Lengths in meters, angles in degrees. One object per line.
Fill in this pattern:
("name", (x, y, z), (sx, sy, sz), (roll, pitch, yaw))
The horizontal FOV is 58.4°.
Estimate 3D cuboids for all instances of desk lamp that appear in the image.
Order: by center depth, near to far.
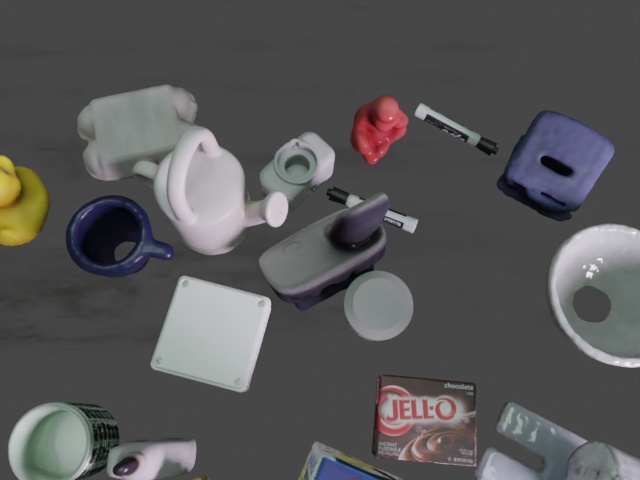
("desk lamp", (0.284, 0.249, 0.552), (0.203, 0.213, 0.118), (27, 74, 6))

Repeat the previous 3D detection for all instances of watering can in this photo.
("watering can", (-0.123, -0.056, 0.634), (0.173, 0.194, 0.101), (-3, 74, -3))

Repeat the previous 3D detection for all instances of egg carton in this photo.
("egg carton", (-0.222, -0.132, 0.716), (0.150, 0.069, 0.107), (-15, 75, -7))

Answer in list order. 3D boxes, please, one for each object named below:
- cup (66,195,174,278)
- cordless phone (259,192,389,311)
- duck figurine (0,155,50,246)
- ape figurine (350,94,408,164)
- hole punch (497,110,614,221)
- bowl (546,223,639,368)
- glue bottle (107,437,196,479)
("cup", (-0.218, 0.009, 0.662), (0.117, 0.095, 0.092), (15, 73, 2))
("cordless phone", (0.006, 0.002, 0.627), (0.148, 0.185, 0.094), (-31, 77, -11))
("duck figurine", (-0.372, -0.050, 0.677), (0.077, 0.086, 0.104), (-5, 74, -4))
("ape figurine", (0.076, -0.150, 0.723), (0.078, 0.092, 0.076), (-10, 74, -5))
("hole punch", (0.293, -0.091, 0.717), (0.108, 0.091, 0.101), (29, 75, 6))
("bowl", (0.339, 0.069, 0.680), (0.167, 0.075, 0.167), (1, 74, -2))
("glue bottle", (-0.172, 0.217, 0.562), (0.078, 0.173, 0.037), (0, 73, -2))
